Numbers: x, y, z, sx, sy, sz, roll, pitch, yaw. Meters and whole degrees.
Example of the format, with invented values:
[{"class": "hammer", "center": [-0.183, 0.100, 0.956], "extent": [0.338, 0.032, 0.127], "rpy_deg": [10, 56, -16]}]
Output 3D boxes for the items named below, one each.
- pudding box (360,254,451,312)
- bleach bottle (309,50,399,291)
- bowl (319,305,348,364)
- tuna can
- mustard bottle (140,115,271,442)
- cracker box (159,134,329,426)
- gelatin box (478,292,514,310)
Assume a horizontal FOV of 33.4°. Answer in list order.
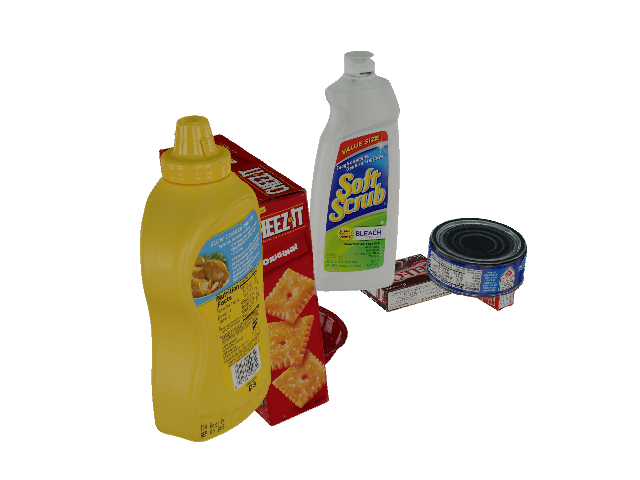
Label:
[{"class": "pudding box", "center": [0.125, 0.062, 1.584], "extent": [0.113, 0.039, 0.090], "rpy_deg": [-16, 24, -21]}, {"class": "bleach bottle", "center": [0.032, -0.072, 1.118], "extent": [0.102, 0.251, 0.068], "rpy_deg": [-2, 25, -3]}, {"class": "bowl", "center": [-0.048, 0.132, 1.363], "extent": [0.162, 0.055, 0.162], "rpy_deg": [5, 23, -2]}, {"class": "tuna can", "center": [0.135, 0.013, 0.927], "extent": [0.086, 0.034, 0.086], "rpy_deg": [2, 29, -1]}, {"class": "mustard bottle", "center": [-0.070, 0.019, 0.648], "extent": [0.058, 0.192, 0.096], "rpy_deg": [11, 26, 27]}, {"class": "cracker box", "center": [-0.067, 0.031, 0.951], "extent": [0.072, 0.214, 0.164], "rpy_deg": [-19, 31, -25]}, {"class": "gelatin box", "center": [0.199, 0.028, 1.277], "extent": [0.030, 0.089, 0.073], "rpy_deg": [-18, 32, -31]}]
